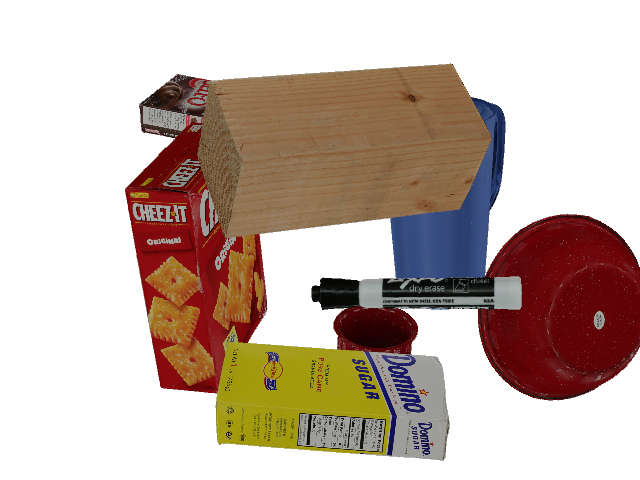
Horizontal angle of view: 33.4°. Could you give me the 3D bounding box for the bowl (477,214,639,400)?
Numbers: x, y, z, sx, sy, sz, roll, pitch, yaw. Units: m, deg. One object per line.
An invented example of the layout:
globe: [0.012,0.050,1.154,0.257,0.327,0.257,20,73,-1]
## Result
bowl: [0.215,0.061,0.885,0.162,0.162,0.055,0,7,-18]

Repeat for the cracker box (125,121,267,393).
cracker box: [-0.111,0.014,1.034,0.072,0.214,0.164,4,28,15]

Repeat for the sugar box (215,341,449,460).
sugar box: [0.009,0.124,0.838,0.176,0.048,0.093,2,26,1]

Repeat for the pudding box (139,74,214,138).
pudding box: [-0.147,-0.154,1.244,0.090,0.039,0.113,11,32,13]

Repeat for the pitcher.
pitcher: [0.150,-0.048,1.277,0.149,0.243,0.145,-1,24,5]

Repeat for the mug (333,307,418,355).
mug: [0.068,0.133,1.180,0.117,0.081,0.093,27,38,37]

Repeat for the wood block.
wood block: [0.017,-0.074,0.848,0.205,0.091,0.090,-7,-36,-20]

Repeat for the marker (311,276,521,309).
marker: [0.055,0.031,0.619,0.121,0.020,0.020,-1,0,8]
